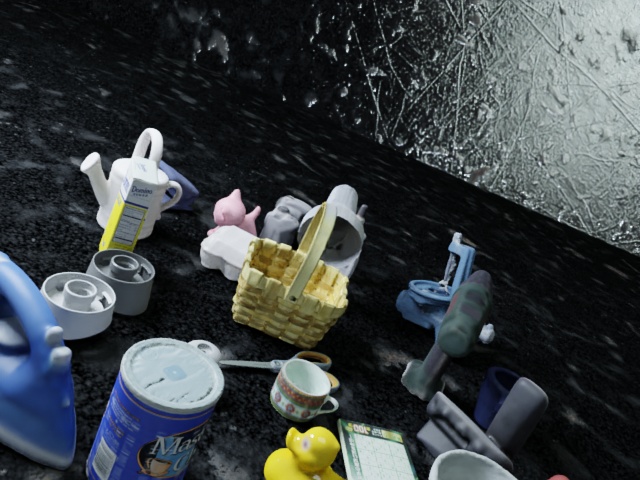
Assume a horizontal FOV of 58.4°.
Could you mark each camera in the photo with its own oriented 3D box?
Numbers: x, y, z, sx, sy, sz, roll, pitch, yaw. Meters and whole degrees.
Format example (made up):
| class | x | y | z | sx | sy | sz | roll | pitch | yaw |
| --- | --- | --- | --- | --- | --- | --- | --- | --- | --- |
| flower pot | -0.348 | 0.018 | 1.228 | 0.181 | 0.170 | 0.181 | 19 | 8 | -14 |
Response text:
| class | x | y | z | sx | sy | sz | roll | pitch | yaw |
| --- | --- | --- | --- | --- | --- | --- | --- | --- | --- |
| camera | -0.048 | -0.028 | 1.279 | 0.137 | 0.101 | 0.143 | 26 | 21 | 2 |

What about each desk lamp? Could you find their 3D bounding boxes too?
| class | x | y | z | sx | sy | sz | roll | pitch | yaw |
| --- | --- | --- | --- | --- | --- | --- | --- | --- | --- |
| desk lamp | 0.010 | 0.004 | 1.115 | 0.118 | 0.213 | 0.203 | 24 | 21 | -4 |

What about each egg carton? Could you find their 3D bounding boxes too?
| class | x | y | z | sx | sy | sz | roll | pitch | yaw |
| --- | --- | --- | --- | --- | --- | --- | --- | --- | --- |
| egg carton | -0.145 | 0.033 | 1.073 | 0.150 | 0.069 | 0.107 | 26 | 21 | 2 |

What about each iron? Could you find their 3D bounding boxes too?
| class | x | y | z | sx | sy | sz | roll | pitch | yaw |
| --- | --- | --- | --- | --- | --- | --- | --- | --- | --- |
| iron | -0.320 | 0.106 | 0.611 | 0.257 | 0.141 | 0.119 | 36 | 24 | 25 |

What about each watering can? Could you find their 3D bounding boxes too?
| class | x | y | z | sx | sy | sz | roll | pitch | yaw |
| --- | --- | --- | --- | --- | --- | --- | --- | --- | --- |
| watering can | -0.330 | -0.107 | 1.021 | 0.100 | 0.194 | 0.173 | 37 | 24 | 28 |

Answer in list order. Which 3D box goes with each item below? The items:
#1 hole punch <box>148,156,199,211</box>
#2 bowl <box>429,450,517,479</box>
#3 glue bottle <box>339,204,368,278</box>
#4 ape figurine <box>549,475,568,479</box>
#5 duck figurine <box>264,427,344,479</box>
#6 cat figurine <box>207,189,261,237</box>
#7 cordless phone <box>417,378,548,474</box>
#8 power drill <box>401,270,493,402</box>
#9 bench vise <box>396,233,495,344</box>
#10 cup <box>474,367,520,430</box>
| class | x | y | z | sx | sy | sz | roll | pitch | yaw |
| --- | --- | --- | --- | --- | --- | --- | --- | --- | --- |
| hole punch | -0.314 | -0.123 | 1.216 | 0.108 | 0.091 | 0.101 | 40 | 25 | 32 |
| bowl | 0.198 | 0.350 | 0.711 | 0.167 | 0.074 | 0.167 | 22 | 22 | -9 |
| glue bottle | 0.064 | 0.000 | 1.239 | 0.078 | 0.173 | 0.037 | 29 | 22 | 10 |
| ape figurine | 0.316 | 0.364 | 0.787 | 0.076 | 0.092 | 0.078 | 26 | 21 | 1 |
| duck figurine | -0.005 | 0.263 | 0.673 | 0.104 | 0.086 | 0.078 | 29 | 21 | 9 |
| cat figurine | -0.170 | -0.045 | 1.160 | 0.067 | 0.117 | 0.128 | 39 | 25 | 31 |
| cordless phone | 0.239 | 0.253 | 0.829 | 0.094 | 0.185 | 0.147 | 0 | 33 | -48 |
| power drill | 0.225 | 0.166 | 0.984 | 0.075 | 0.208 | 0.230 | 29 | 22 | 10 |
| bench vise | 0.278 | 0.110 | 1.158 | 0.207 | 0.219 | 0.122 | 32 | 22 | 18 |
| cup | 0.298 | 0.280 | 0.958 | 0.091 | 0.095 | 0.118 | 33 | 22 | 18 |
